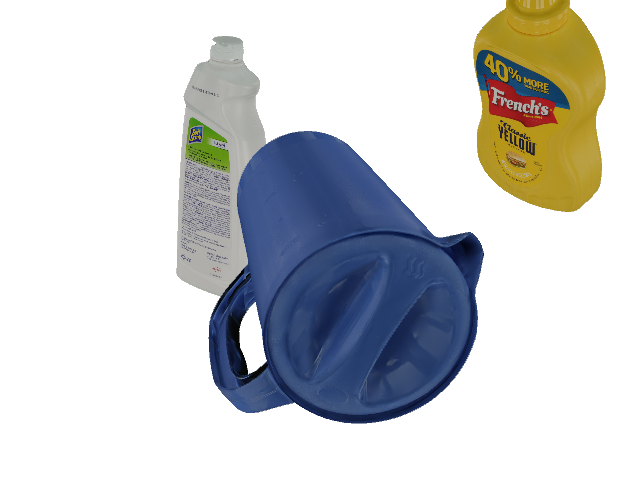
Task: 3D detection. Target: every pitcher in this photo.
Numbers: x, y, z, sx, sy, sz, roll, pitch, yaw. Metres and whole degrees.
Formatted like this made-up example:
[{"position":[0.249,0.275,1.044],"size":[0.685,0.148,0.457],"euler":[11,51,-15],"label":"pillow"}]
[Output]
[{"position":[0.000,0.015,0.743],"size":[0.149,0.145,0.243],"euler":[6,22,-15],"label":"pitcher"}]

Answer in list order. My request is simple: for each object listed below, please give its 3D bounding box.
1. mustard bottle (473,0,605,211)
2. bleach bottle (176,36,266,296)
[{"position":[0.152,-0.108,0.747],"size":[0.058,0.191,0.096],"euler":[-40,55,-21],"label":"mustard bottle"},{"position":[-0.090,-0.071,1.045],"size":[0.103,0.251,0.068],"euler":[18,27,27],"label":"bleach bottle"}]
